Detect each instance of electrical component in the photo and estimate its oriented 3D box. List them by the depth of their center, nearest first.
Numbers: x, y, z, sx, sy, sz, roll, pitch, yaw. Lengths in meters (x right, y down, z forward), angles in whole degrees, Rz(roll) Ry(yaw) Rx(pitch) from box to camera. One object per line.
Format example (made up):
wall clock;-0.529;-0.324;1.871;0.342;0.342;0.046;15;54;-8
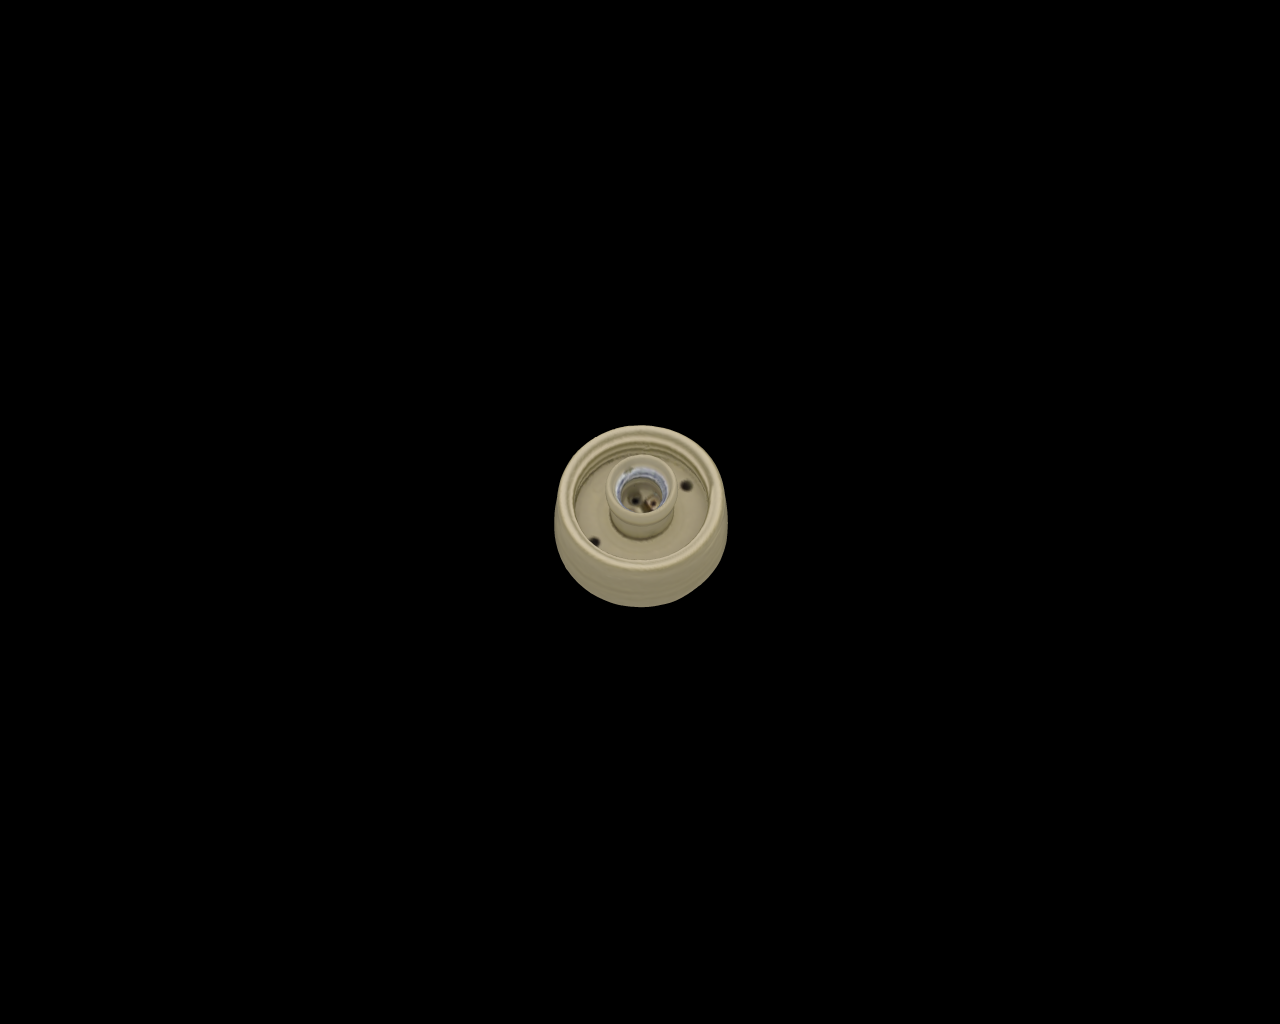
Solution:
electrical component;0.001;-0.003;0.650;0.108;0.108;0.060;0;-28;0
